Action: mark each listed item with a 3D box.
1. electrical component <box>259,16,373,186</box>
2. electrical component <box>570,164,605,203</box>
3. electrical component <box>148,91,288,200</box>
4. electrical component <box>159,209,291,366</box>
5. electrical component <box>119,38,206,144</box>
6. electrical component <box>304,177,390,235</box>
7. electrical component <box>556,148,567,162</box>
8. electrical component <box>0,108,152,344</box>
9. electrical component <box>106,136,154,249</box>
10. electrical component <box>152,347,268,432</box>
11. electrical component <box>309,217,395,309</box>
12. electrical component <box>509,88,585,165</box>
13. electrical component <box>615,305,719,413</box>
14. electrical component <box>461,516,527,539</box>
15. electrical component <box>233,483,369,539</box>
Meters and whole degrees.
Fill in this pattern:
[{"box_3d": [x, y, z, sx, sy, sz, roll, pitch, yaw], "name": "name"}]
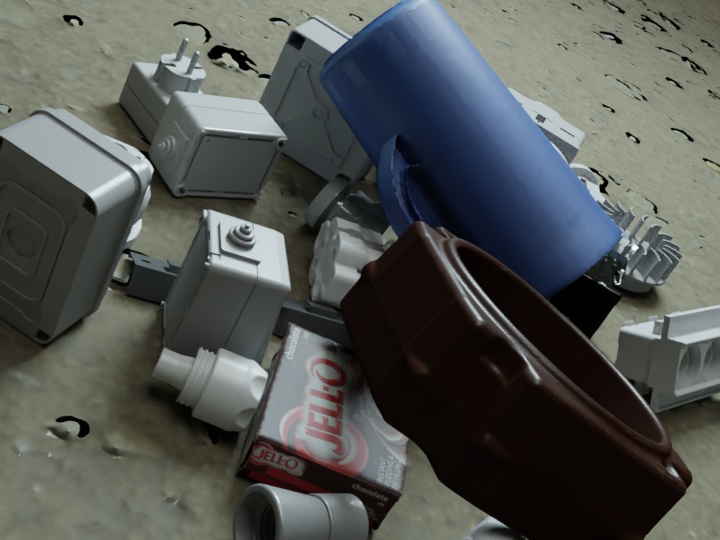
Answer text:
[{"box_3d": [-0.025, -0.143, 0.927, 0.109, 0.108, 0.056, 33, 32, 5], "name": "electrical component"}, {"box_3d": [0.221, -0.077, 1.103, 0.066, 0.048, 0.055, 21, 38, -14], "name": "electrical component"}, {"box_3d": [-0.116, -0.097, 0.823, 0.096, 0.061, 0.061, 0, 41, -41], "name": "electrical component"}, {"box_3d": [-0.077, 0.013, 0.655, 0.061, 0.096, 0.061, 17, 31, -21], "name": "electrical component"}, {"box_3d": [-0.147, -0.146, 0.857, 0.047, 0.076, 0.065, -4, 44, -44], "name": "electrical component"}, {"box_3d": [-0.010, -0.040, 0.846, 0.055, 0.048, 0.066, 41, 30, 4], "name": "electrical component"}, {"box_3d": [0.127, -0.065, 0.945, 0.108, 0.108, 0.060, 38, 37, 14], "name": "electrical component"}, {"box_3d": [-0.176, -0.026, 0.612, 0.078, 0.113, 0.057, 33, 33, 6], "name": "electrical component"}, {"box_3d": [-0.179, -0.052, 0.712, 0.080, 0.051, 0.080, 22, 31, -14], "name": "electrical component"}, {"box_3d": [-0.088, 0.065, 0.620, 0.062, 0.043, 0.043, 24, 30, -9], "name": "electrical component"}, {"box_3d": [0.000, 0.000, 0.781, 0.057, 0.058, 0.078, 17, 28, -18], "name": "electrical component"}, {"box_3d": [0.105, -0.129, 1.020, 0.186, 0.105, 0.060, 33, 30, 5], "name": "electrical component"}, {"box_3d": [0.269, 0.068, 0.898, 0.063, 0.078, 0.121, 16, 15, 43], "name": "electrical component"}, {"box_3d": [0.059, 0.185, 0.555, 0.074, 0.052, 0.138, 43, 32, 22], "name": "electrical component"}, {"box_3d": [-0.028, 0.135, 0.568, 0.065, 0.044, 0.044, 10, 35, -39], "name": "electrical component"}]
